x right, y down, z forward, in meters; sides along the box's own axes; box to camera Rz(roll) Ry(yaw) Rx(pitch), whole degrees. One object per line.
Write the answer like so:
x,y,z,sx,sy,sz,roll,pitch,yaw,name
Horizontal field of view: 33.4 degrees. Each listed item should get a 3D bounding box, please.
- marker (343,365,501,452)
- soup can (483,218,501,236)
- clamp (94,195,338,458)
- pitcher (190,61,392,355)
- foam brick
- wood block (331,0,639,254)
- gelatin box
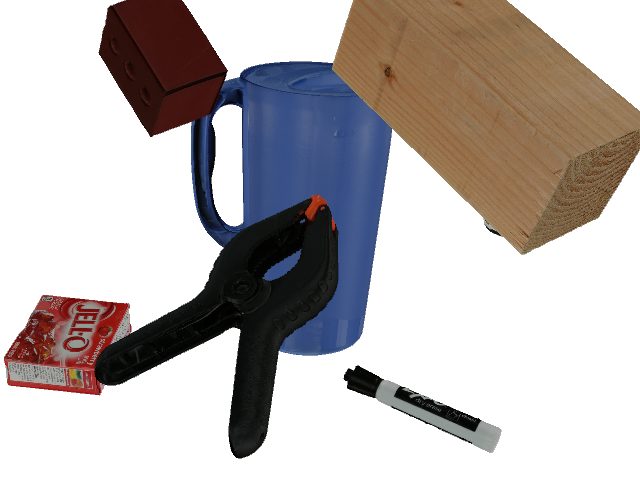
0.072,0.121,0.776,0.121,0.020,0.020,22,7,19,marker
0.178,-0.062,0.959,0.068,0.102,0.068,-5,28,2,soup can
-0.037,0.046,0.621,0.120,0.171,0.039,33,-21,31,clamp
-0.018,-0.029,0.922,0.149,0.243,0.144,17,24,31,pitcher
-0.108,-0.122,0.724,0.051,0.078,0.053,-25,-18,-29,foam brick
0.113,-0.101,0.742,0.090,0.091,0.206,-22,58,-35,wood block
-0.194,0.079,0.828,0.073,0.030,0.089,6,32,6,gelatin box
